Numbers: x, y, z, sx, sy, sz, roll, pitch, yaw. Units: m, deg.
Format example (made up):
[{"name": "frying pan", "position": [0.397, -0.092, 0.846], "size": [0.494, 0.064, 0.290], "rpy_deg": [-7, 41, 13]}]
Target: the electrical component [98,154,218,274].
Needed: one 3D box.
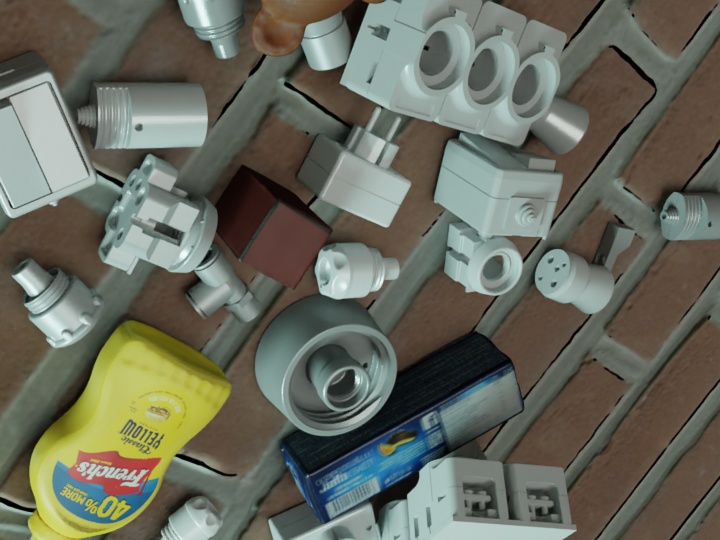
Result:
[{"name": "electrical component", "position": [-0.136, -0.032, 0.741], "size": [0.057, 0.058, 0.078], "rpy_deg": [24, 100, -31]}]

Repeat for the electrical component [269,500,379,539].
[{"name": "electrical component", "position": [-0.023, 0.232, 0.912], "size": [0.083, 0.076, 0.047], "rpy_deg": [-21, 121, -17]}]

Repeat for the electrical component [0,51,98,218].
[{"name": "electrical component", "position": [-0.209, -0.079, 0.678], "size": [0.062, 0.061, 0.096], "rpy_deg": [-26, 122, -15]}]

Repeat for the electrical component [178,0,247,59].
[{"name": "electrical component", "position": [-0.095, -0.170, 0.705], "size": [0.048, 0.048, 0.062], "rpy_deg": [-26, 130, -14]}]

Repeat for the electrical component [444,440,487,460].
[{"name": "electrical component", "position": [0.078, 0.161, 0.944], "size": [0.055, 0.055, 0.047], "rpy_deg": [-34, 120, -9]}]

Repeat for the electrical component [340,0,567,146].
[{"name": "electrical component", "position": [0.073, -0.149, 0.768], "size": [0.150, 0.062, 0.089], "rpy_deg": [7, 110, -45]}]

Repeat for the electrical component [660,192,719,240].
[{"name": "electrical component", "position": [0.305, -0.049, 0.967], "size": [0.081, 0.043, 0.043], "rpy_deg": [-2, 114, -26]}]

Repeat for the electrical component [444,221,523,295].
[{"name": "electrical component", "position": [0.100, -0.009, 0.873], "size": [0.048, 0.055, 0.066], "rpy_deg": [-7, 116, -25]}]

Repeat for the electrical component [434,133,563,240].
[{"name": "electrical component", "position": [0.110, -0.064, 0.827], "size": [0.062, 0.096, 0.061], "rpy_deg": [1, 112, -28]}]

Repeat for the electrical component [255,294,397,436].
[{"name": "electrical component", "position": [-0.022, 0.080, 0.849], "size": [0.108, 0.060, 0.108], "rpy_deg": [-11, 118, -22]}]

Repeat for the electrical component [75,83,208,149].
[{"name": "electrical component", "position": [-0.146, -0.102, 0.710], "size": [0.081, 0.043, 0.043], "rpy_deg": [-4, 115, -25]}]

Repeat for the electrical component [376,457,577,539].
[{"name": "electrical component", "position": [0.087, 0.217, 0.909], "size": [0.105, 0.060, 0.186], "rpy_deg": [8, 146, -18]}]

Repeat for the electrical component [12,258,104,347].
[{"name": "electrical component", "position": [-0.210, 0.019, 0.735], "size": [0.048, 0.048, 0.062], "rpy_deg": [-41, 118, -4]}]

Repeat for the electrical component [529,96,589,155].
[{"name": "electrical component", "position": [0.143, -0.125, 0.851], "size": [0.065, 0.044, 0.044], "rpy_deg": [26, 99, -29]}]

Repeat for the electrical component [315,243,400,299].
[{"name": "electrical component", "position": [0.000, 0.000, 0.834], "size": [0.062, 0.043, 0.043], "rpy_deg": [-3, 114, -28]}]

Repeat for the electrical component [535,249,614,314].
[{"name": "electrical component", "position": [0.186, 0.009, 0.933], "size": [0.055, 0.045, 0.045], "rpy_deg": [21, 102, -32]}]

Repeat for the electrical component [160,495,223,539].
[{"name": "electrical component", "position": [-0.143, 0.211, 0.866], "size": [0.061, 0.035, 0.035], "rpy_deg": [-38, 125, -3]}]

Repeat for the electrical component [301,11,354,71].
[{"name": "electrical component", "position": [-0.028, -0.171, 0.740], "size": [0.044, 0.044, 0.065], "rpy_deg": [-31, 128, -11]}]

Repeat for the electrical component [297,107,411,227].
[{"name": "electrical component", "position": [0.004, -0.082, 0.794], "size": [0.066, 0.047, 0.076], "rpy_deg": [21, 102, -33]}]
